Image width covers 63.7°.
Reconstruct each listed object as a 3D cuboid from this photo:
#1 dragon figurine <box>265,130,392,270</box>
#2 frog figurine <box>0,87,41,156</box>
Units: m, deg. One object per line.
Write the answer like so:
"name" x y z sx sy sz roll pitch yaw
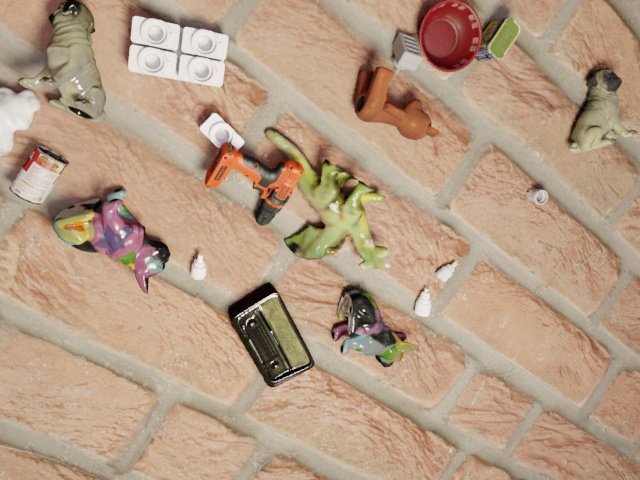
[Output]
"dragon figurine" 0.004 -0.061 1.208 0.410 0.123 0.241 30 100 -4
"frog figurine" -0.615 -0.227 0.974 0.159 0.122 0.138 -17 88 1
